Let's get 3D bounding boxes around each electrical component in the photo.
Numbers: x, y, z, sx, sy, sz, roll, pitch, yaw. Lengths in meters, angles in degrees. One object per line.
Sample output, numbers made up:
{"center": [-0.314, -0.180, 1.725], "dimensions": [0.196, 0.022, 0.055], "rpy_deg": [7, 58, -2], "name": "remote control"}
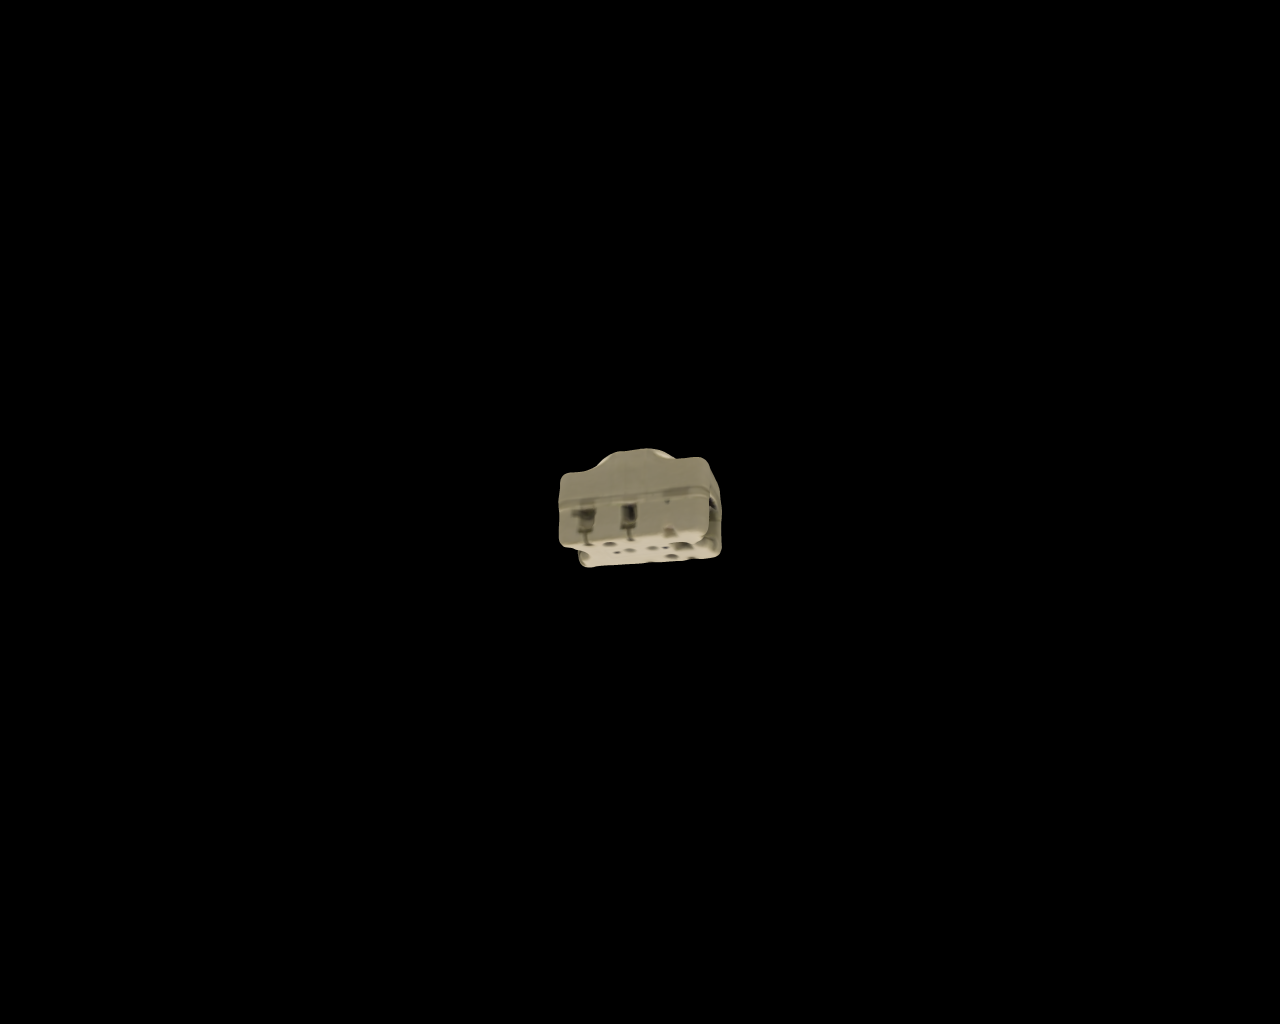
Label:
{"center": [0.001, -0.003, 0.650], "dimensions": [0.089, 0.056, 0.050], "rpy_deg": [-6, -24, 14], "name": "electrical component"}
